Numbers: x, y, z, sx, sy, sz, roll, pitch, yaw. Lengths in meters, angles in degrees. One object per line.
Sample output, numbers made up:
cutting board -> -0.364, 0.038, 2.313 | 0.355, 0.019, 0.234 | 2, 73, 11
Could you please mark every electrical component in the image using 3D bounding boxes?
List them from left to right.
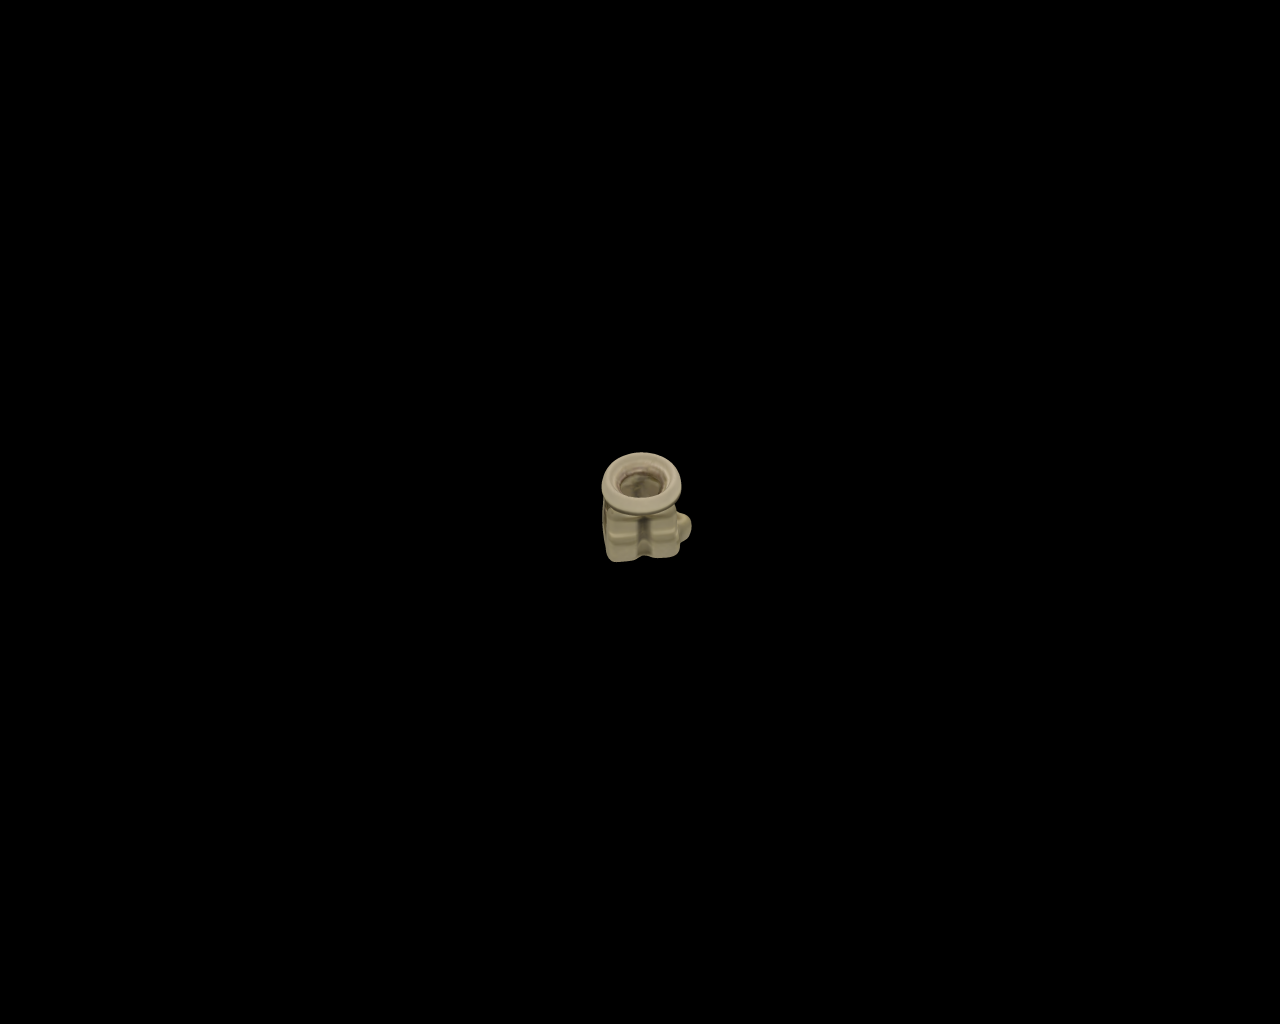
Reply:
electrical component -> 0.001, -0.003, 0.650 | 0.066, 0.055, 0.048 | -6, 43, -7
